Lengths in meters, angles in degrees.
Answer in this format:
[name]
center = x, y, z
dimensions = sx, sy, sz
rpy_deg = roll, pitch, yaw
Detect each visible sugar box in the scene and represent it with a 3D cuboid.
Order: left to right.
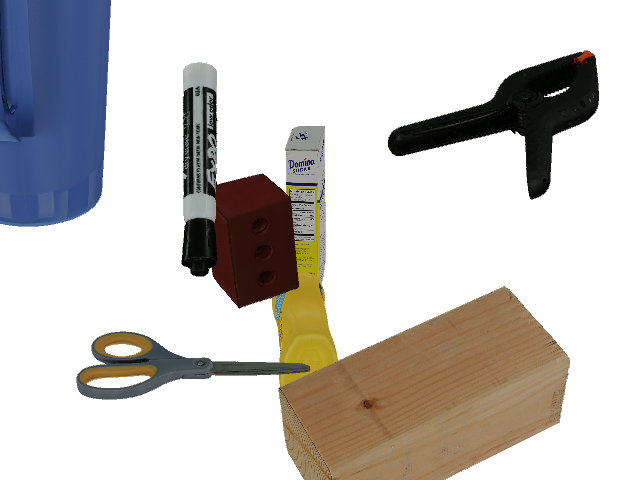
[sugar box]
center = -0.018, -0.040, 1.269
dimensions = 0.048, 0.176, 0.093
rpy_deg = 0, 23, 5

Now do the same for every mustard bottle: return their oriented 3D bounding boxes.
[mustard bottle]
center = -0.019, 0.088, 1.110
dimensions = 0.058, 0.096, 0.191
rpy_deg = -2, 27, -5

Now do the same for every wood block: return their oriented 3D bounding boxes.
[wood block]
center = 0.081, 0.129, 0.837
dimensions = 0.205, 0.090, 0.091
rpy_deg = -22, 48, -16

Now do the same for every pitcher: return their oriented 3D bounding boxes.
[pitcher]
center = -0.217, -0.133, 0.776
dimensions = 0.145, 0.243, 0.148
rpy_deg = 27, 34, 36

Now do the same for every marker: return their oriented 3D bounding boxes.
[marker]
center = -0.065, -0.039, 0.573
dimensions = 0.020, 0.121, 0.020
rpy_deg = -2, -22, -1

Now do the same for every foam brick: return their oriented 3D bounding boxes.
[foam brick]
center = -0.052, -0.001, 0.789
dimensions = 0.053, 0.078, 0.051
rpy_deg = -18, 32, -20

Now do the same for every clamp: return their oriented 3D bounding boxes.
[clamp]
center = 0.186, -0.107, 0.940
dimensions = 0.209, 0.036, 0.165
rpy_deg = -32, 39, -25

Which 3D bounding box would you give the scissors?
[scissors]
center = -0.119, 0.105, 0.958
dimensions = 0.201, 0.016, 0.096
rpy_deg = -7, 32, -18
